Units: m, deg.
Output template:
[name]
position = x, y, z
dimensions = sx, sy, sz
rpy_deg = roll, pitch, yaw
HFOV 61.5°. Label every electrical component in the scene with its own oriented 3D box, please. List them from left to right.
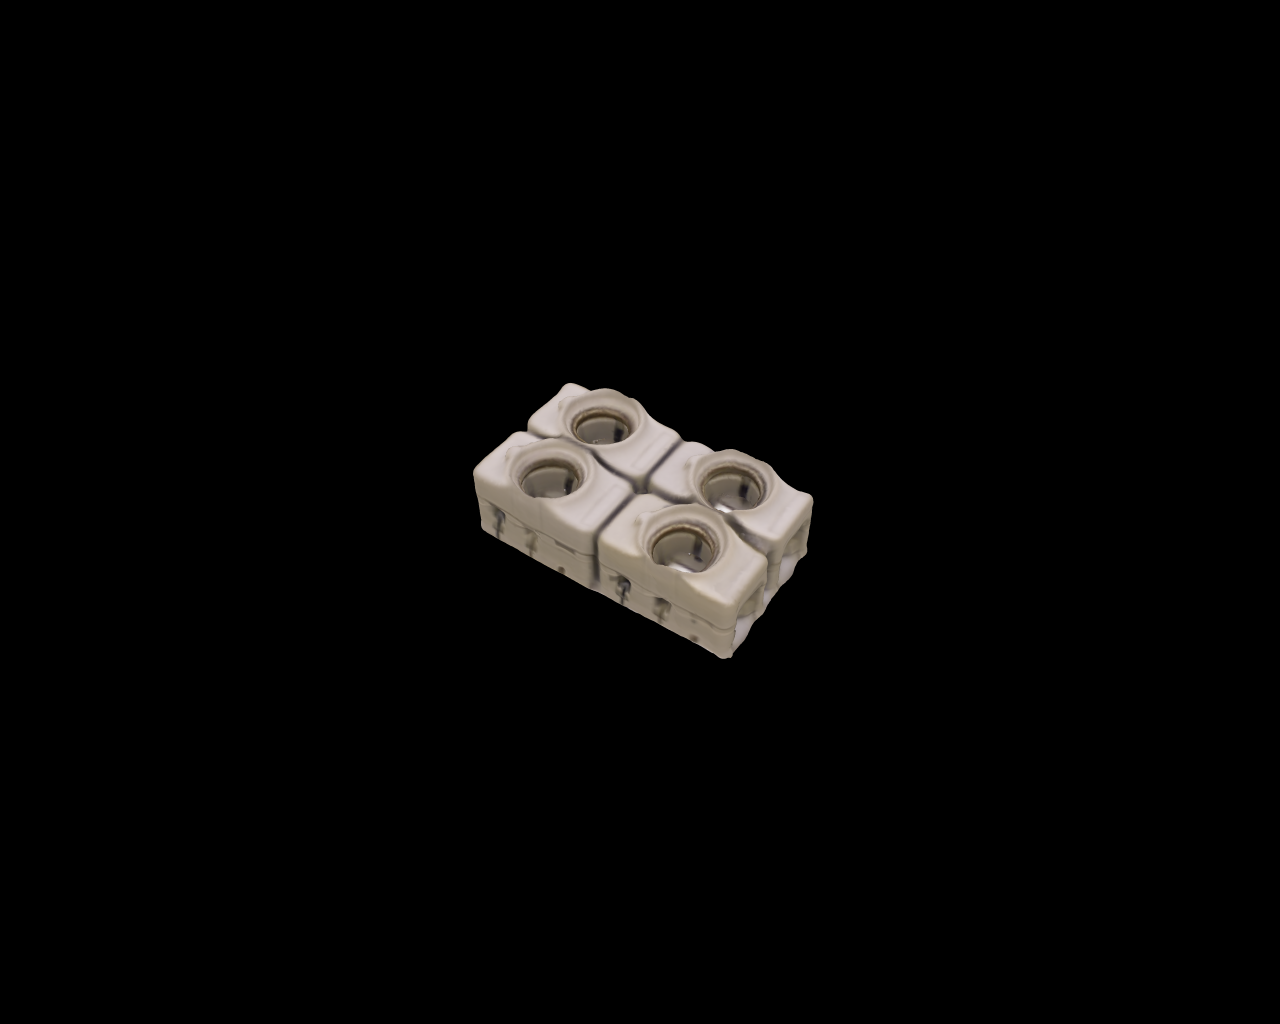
[electrical component]
position = 0.001, -0.003, 0.650
dimensions = 0.186, 0.060, 0.106
rpy_deg = 27, 53, 22
